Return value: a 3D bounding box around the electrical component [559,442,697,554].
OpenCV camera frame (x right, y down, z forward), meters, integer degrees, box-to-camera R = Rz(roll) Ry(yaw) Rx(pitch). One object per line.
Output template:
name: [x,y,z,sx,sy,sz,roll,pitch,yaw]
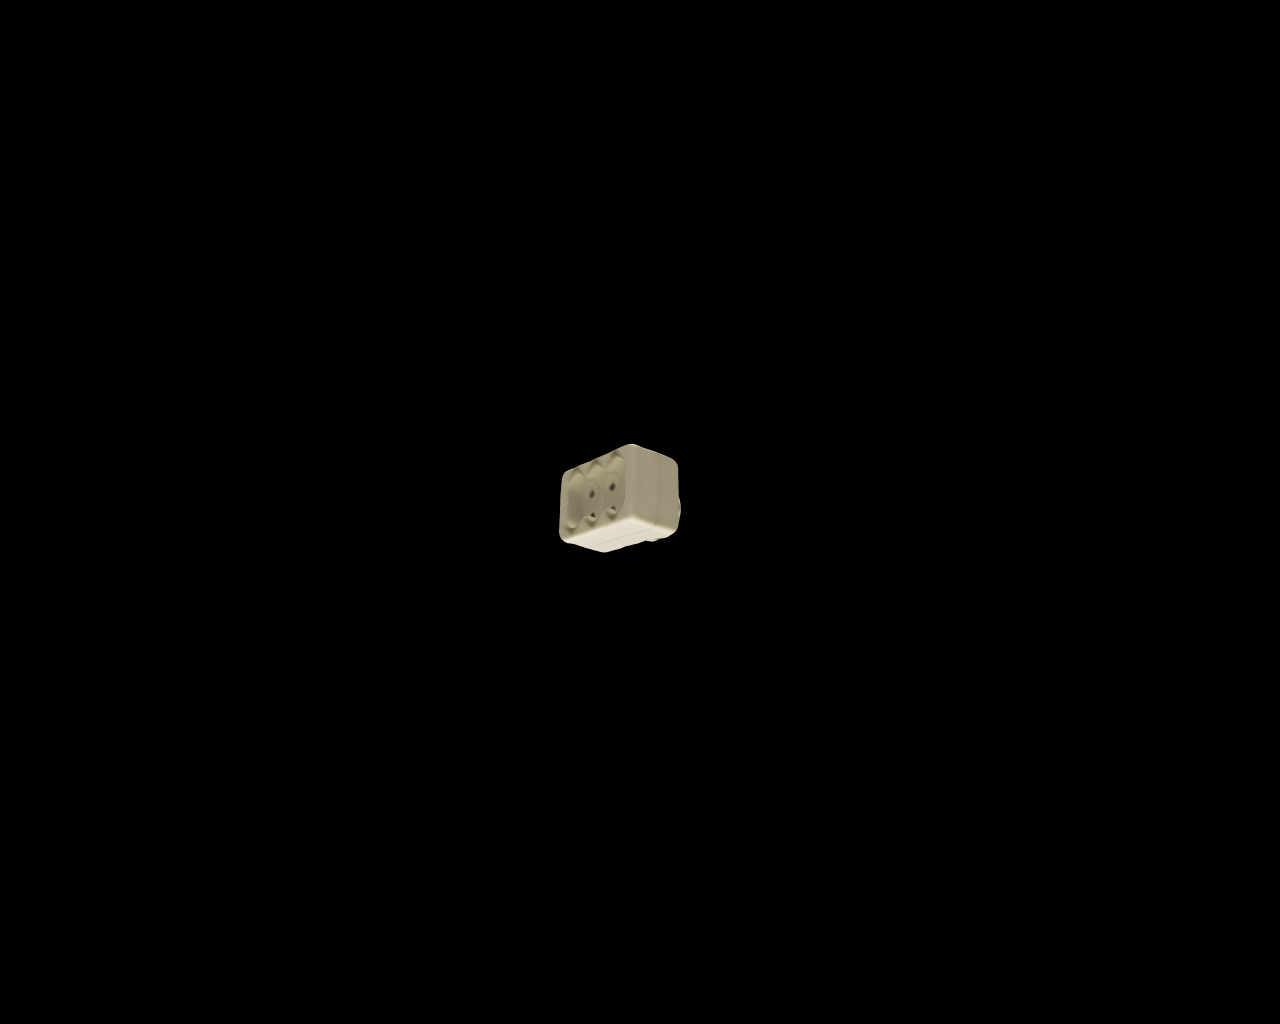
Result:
electrical component: [0.001,-0.003,0.650,0.077,0.047,0.065,17,-26,-41]
